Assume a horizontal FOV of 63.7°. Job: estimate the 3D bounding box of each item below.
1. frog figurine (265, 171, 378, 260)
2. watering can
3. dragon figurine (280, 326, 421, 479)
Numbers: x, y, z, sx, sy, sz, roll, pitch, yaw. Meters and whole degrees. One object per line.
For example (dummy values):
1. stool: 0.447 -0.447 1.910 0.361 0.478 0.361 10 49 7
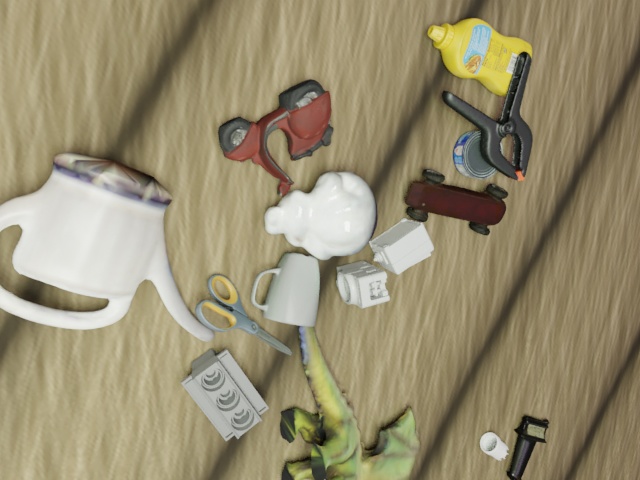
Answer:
1. frog figurine: 0.002 -0.039 0.777 0.159 0.125 0.135 2 118 -33
2. watering can: -0.266 0.018 0.695 0.345 0.104 0.225 22 88 -37
3. dragon figurine: 0.066 0.338 0.871 0.242 0.121 0.412 5 83 -33
